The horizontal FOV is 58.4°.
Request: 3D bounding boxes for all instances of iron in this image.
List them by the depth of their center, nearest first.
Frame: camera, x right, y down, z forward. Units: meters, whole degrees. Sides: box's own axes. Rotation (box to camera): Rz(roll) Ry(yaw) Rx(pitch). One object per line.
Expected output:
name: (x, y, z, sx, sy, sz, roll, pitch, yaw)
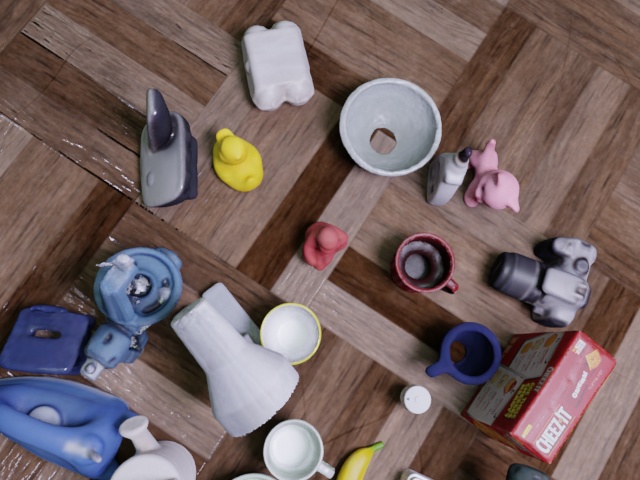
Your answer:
iron: (-0.393, 0.256, 0.800, 0.258, 0.141, 0.119, 19, 79, 0)

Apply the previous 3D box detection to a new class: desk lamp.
desk lamp: (-0.130, 0.158, 0.800, 0.118, 0.213, 0.203, -39, 84, -9)

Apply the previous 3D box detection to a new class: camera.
camera: (0.352, 0.053, 0.910, 0.137, 0.101, 0.143, 21, 79, 0)

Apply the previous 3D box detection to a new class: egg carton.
egg carton: (-0.073, -0.291, 0.958, 0.107, 0.069, 0.150, -13, 81, -6)

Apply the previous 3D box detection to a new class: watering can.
watering can: (-0.236, 0.330, 0.771, 0.101, 0.194, 0.173, -34, 84, -9)

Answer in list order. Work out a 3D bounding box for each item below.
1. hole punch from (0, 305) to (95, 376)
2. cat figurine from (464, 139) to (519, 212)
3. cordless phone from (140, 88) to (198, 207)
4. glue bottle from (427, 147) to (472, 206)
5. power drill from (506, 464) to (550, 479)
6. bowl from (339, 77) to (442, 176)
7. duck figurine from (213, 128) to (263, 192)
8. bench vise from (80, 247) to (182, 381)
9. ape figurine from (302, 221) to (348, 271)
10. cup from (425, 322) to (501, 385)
hole punch: (-0.401, 0.147, 0.844, 0.108, 0.091, 0.101, 7, 79, -3)
cat figurine: (0.279, -0.100, 0.924, 0.067, 0.117, 0.128, -4, 80, -4)
cordless phone: (-0.241, -0.134, 0.859, 0.094, 0.185, 0.147, -6, 80, -5)
glue bottle: (0.205, -0.109, 0.892, 0.037, 0.173, 0.078, 8, 79, -2)
power drill: (0.244, 0.418, 0.782, 0.075, 0.208, 0.230, 18, 79, 0)
bowl: (0.112, -0.177, 0.948, 0.167, 0.074, 0.167, 1, 80, -4)
duck figurine: (-0.133, -0.132, 0.916, 0.077, 0.086, 0.104, -31, 83, -9)
bench vise: (-0.264, 0.099, 0.797, 0.121, 0.219, 0.207, 10, 79, -2)
ape figurine: (0.008, 0.003, 0.899, 0.078, 0.092, 0.076, -13, 81, -6)
cup: (0.208, 0.180, 0.880, 0.118, 0.095, 0.091, -24, 82, -8)
